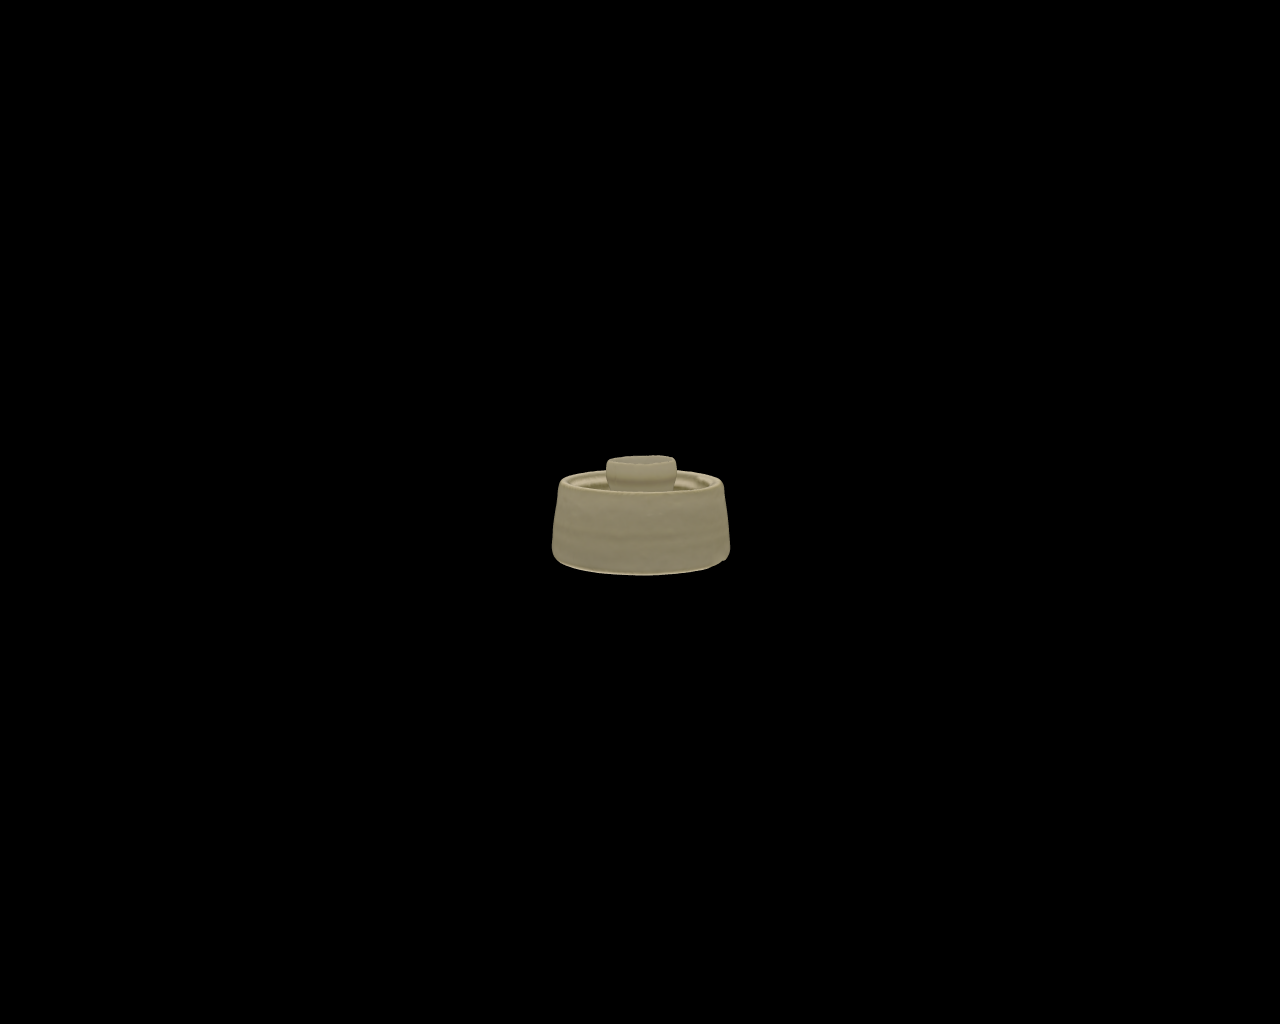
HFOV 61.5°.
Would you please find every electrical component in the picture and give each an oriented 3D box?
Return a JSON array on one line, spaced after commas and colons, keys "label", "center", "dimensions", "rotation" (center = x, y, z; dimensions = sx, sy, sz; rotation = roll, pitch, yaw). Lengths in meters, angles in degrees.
[{"label": "electrical component", "center": [0.001, -0.003, 0.650], "dimensions": [0.108, 0.060, 0.108], "rotation": [0, 9, 0]}]
